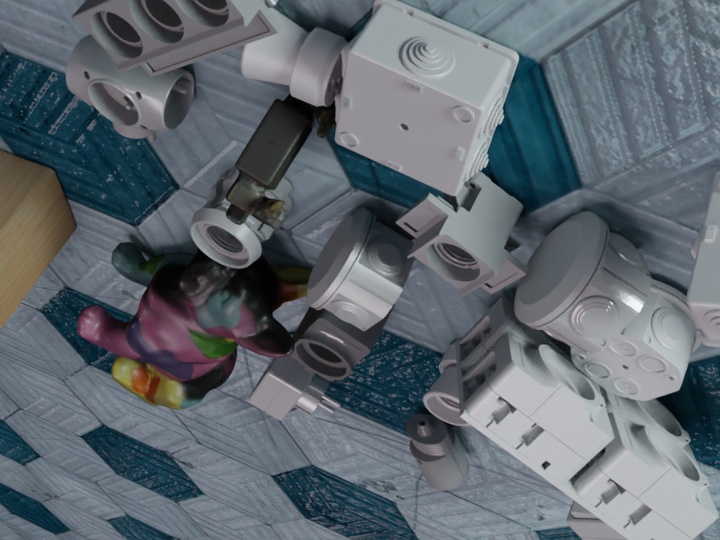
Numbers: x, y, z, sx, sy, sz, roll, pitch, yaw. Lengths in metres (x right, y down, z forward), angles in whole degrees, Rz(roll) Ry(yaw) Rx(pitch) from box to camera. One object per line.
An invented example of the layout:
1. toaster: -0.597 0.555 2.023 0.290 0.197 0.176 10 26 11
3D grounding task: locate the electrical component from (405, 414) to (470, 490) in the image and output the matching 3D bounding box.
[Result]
1. electrical component: 0.069 0.161 0.981 0.043 0.043 0.081 8 143 31

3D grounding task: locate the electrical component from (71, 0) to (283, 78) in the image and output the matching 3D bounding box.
1. electrical component: -0.104 -0.165 0.629 0.121 0.063 0.078 -6 134 44

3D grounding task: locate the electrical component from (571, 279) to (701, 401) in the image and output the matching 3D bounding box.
1. electrical component: 0.183 0.045 0.712 0.080 0.051 0.080 21 148 14

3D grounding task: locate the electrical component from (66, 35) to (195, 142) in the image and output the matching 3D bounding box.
1. electrical component: -0.159 -0.119 0.758 0.077 0.044 0.079 22 149 11

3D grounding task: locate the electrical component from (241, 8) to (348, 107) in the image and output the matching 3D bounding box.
1. electrical component: -0.038 -0.127 0.647 0.055 0.045 0.045 24 148 8

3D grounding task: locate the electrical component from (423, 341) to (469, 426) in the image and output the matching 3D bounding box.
1. electrical component: 0.081 0.089 0.855 0.045 0.055 0.045 21 148 14

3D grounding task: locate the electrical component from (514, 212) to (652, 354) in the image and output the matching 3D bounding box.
1. electrical component: 0.138 0.008 0.670 0.051 0.080 0.080 32 149 -15

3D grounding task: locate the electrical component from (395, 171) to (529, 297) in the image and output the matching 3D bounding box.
1. electrical component: 0.070 -0.025 0.690 0.081 0.063 0.042 36 148 -12

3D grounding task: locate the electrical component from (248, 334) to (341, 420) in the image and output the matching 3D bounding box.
1. electrical component: -0.053 0.110 1.001 0.076 0.047 0.083 31 149 -3

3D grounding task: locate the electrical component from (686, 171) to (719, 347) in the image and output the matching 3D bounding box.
1. electrical component: 0.225 -0.006 0.562 0.100 0.099 0.048 4 154 35

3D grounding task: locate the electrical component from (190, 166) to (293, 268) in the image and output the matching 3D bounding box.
1. electrical component: -0.091 -0.039 0.806 0.058 0.057 0.078 41 147 -19

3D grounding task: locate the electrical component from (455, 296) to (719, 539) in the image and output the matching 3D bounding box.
1. electrical component: 0.159 0.107 0.755 0.186 0.105 0.060 37 111 -12

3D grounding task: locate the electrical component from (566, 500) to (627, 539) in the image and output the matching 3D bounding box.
1. electrical component: 0.218 0.197 0.894 0.096 0.061 0.061 -12 130 47

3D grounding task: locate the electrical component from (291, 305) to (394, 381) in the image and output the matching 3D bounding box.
1. electrical component: -0.020 0.052 0.882 0.050 0.055 0.089 34 149 -8

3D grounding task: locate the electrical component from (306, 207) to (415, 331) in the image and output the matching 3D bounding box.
1. electrical component: 0.000 0.000 0.769 0.051 0.080 0.080 30 149 -13

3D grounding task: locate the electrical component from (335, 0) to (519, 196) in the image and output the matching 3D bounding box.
1. electrical component: 0.035 -0.098 0.627 0.100 0.048 0.099 25 149 8
